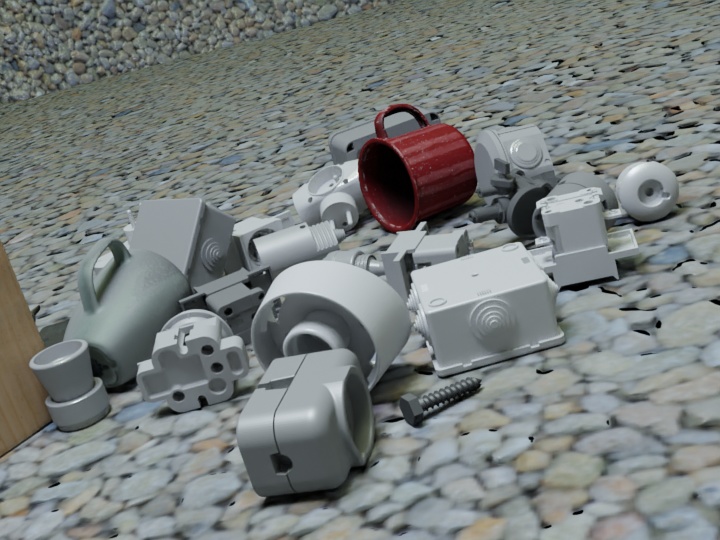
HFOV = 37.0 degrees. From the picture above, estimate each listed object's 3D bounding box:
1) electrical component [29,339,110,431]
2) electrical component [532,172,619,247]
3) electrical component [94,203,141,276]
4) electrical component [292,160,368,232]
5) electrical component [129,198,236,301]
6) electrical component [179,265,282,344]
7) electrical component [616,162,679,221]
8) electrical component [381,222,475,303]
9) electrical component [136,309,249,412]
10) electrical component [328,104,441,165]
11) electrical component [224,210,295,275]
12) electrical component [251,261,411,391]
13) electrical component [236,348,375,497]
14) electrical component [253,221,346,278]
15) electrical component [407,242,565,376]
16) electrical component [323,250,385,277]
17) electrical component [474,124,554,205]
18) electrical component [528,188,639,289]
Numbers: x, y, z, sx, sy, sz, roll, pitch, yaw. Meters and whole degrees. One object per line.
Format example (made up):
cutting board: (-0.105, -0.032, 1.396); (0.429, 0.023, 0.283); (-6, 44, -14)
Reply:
electrical component: (-0.216, 0.086, 0.802); (0.045, 0.055, 0.045); (-15, 20, 5)
electrical component: (0.169, -0.043, 0.849); (0.055, 0.055, 0.047); (2, 30, 42)
electrical component: (-0.217, -0.030, 1.091); (0.052, 0.073, 0.138); (-2, 24, 35)
electrical component: (-0.022, -0.064, 1.064); (0.077, 0.044, 0.079); (-27, 37, 12)
electrical component: (-0.166, -0.016, 0.985); (0.100, 0.099, 0.048); (1, -16, 41)
electrical component: (-0.101, 0.032, 0.877); (0.081, 0.042, 0.064); (-23, 22, -17)
electrical component: (0.231, -0.067, 0.882); (0.048, 0.048, 0.062); (-15, 12, 3)
electrical component: (0.056, -0.006, 0.855); (0.064, 0.042, 0.081); (-6, 23, 23)
electrical component: (-0.120, 0.063, 0.786); (0.078, 0.058, 0.057); (-16, 22, 2)
electrical component: (0.030, -0.121, 1.135); (0.113, 0.078, 0.057); (-22, 23, -16)
electrical component: (-0.102, -0.025, 1.032); (0.081, 0.042, 0.064); (-24, 20, -23)
electrical component: (-0.020, 0.040, 0.715); (0.099, 0.099, 0.064); (-7, 28, 25)
electrical component: (-0.028, 0.089, 0.645); (0.059, 0.053, 0.095); (-10, 20, 17)
electrical component: (-0.052, -0.020, 0.977); (0.081, 0.043, 0.043); (-19, 20, -7)
electrical component: (0.084, 0.024, 0.741); (0.100, 0.048, 0.099); (-16, 20, 1)
electrical component: (0.000, 0.000, 0.896); (0.061, 0.035, 0.035); (-4, 23, 26)
electrical component: (0.137, -0.090, 0.965); (0.051, 0.080, 0.080); (-14, 19, -9)
electrical component: (0.160, -0.025, 0.791); (0.081, 0.063, 0.042); (-13, 19, 11)
